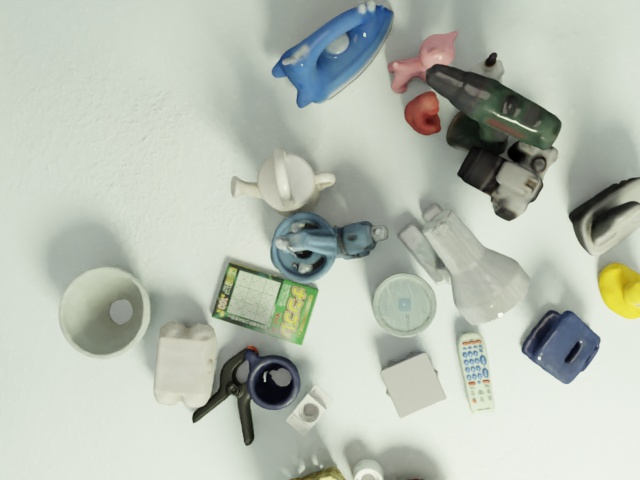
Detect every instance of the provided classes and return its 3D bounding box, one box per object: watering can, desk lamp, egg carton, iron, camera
[{"bbox_3d":[-0.064,-0.096,0.984,0.173,0.194,0.101,-29,83,1],"label":"watering can"},{"bbox_3d":[0.226,0.032,0.939,0.118,0.213,0.203,-40,83,0],"label":"desk lamp"},{"bbox_3d":[-0.241,0.223,1.028,0.107,0.069,0.150,3,85,5],"label":"egg carton"},{"bbox_3d":[0.033,-0.361,1.029,0.258,0.141,0.118,-39,83,0],"label":"iron"},{"bbox_3d":[0.323,-0.125,1.003,0.136,0.101,0.143,30,87,7],"label":"camera"}]

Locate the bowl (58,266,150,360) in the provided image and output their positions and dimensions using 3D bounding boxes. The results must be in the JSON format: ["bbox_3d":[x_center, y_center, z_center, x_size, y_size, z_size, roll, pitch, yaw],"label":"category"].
[{"bbox_3d":[-0.380,0.131,1.046,0.167,0.075,0.167,0,84,5],"label":"bowl"}]

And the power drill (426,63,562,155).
[{"bbox_3d":[0.275,-0.205,0.961,0.229,0.208,0.076,23,87,7],"label":"power drill"}]

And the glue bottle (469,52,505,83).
[{"bbox_3d":[0.283,-0.283,0.986,0.078,0.173,0.037,-16,83,3],"label":"glue bottle"}]

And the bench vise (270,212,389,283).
[{"bbox_3d":[0.003,-0.007,0.957,0.207,0.220,0.121,-29,83,1],"label":"bench vise"}]

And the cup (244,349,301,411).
[{"bbox_3d":[-0.084,0.235,1.002,0.092,0.095,0.117,-44,83,-1],"label":"cup"}]

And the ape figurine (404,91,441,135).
[{"bbox_3d":[0.191,-0.234,1.029,0.076,0.092,0.078,22,86,7],"label":"ape figurine"}]

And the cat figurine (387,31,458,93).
[{"bbox_3d":[0.186,-0.324,1.025,0.127,0.118,0.067,-15,83,3],"label":"cat figurine"}]

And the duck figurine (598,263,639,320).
[{"bbox_3d":[0.529,0.086,0.974,0.077,0.086,0.104,-30,83,1],"label":"duck figurine"}]

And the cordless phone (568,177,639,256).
[{"bbox_3d":[0.503,-0.047,0.939,0.147,0.185,0.094,-38,82,0],"label":"cordless phone"}]

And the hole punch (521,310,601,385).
[{"bbox_3d":[0.416,0.180,0.971,0.101,0.091,0.109,37,88,7],"label":"hole punch"}]
